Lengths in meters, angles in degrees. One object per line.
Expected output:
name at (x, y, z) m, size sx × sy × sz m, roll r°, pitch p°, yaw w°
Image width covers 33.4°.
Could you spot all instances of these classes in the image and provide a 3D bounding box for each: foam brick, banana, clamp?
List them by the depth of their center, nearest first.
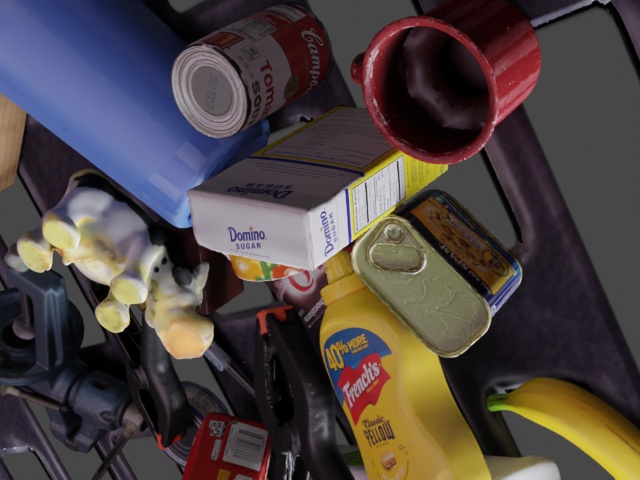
banana at (0.212, 0.158, 0.759) m, size 0.198 × 0.037 × 0.070 m, roll 40°, pitch 150°, yaw 13°
clamp at (-0.008, 0.155, 0.821) m, size 0.165 × 0.036 × 0.210 m, roll -8°, pitch 92°, yaw 58°
foam brick at (-0.103, 0.015, 0.905) m, size 0.053 × 0.051 × 0.078 m, roll 16°, pitch 125°, yaw 31°
clamp at (-0.150, 0.113, 0.960) m, size 0.120 × 0.039 × 0.171 m, roll 8°, pitch 122°, yaw 60°

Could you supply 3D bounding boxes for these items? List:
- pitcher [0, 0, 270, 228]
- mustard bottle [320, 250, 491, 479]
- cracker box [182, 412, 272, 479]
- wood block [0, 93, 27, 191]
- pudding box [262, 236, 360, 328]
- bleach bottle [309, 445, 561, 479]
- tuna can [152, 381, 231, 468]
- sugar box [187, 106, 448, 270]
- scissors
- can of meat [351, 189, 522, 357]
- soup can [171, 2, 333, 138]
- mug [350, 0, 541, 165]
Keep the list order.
pitcher at (-0.161, -0.119, 0.827) m, size 0.243 × 0.149 × 0.145 m, roll 41°, pitch 109°, yaw 7°
mustard bottle at (0.047, 0.097, 0.755) m, size 0.096 × 0.058 × 0.191 m, roll -36°, pitch 72°, yaw 54°
cracker box at (-0.107, 0.285, 0.969) m, size 0.072 × 0.164 × 0.214 m, roll 16°, pitch 133°, yaw -3°
wood block at (-0.324, -0.133, 0.962) m, size 0.091 × 0.090 × 0.206 m, roll 37°, pitch 134°, yaw 14°
pudding box at (-0.006, 0.001, 0.828) m, size 0.090 × 0.039 × 0.114 m, roll 45°, pitch 134°, yaw 7°
bleach bottle at (0.063, 0.200, 0.868) m, size 0.251 × 0.102 × 0.068 m, roll -2°, pitch 91°, yaw 46°
tuna can at (-0.125, 0.182, 1.037) m, size 0.086 × 0.033 × 0.086 m, roll 19°, pitch 126°, yaw 28°
sugar box at (0.004, -0.039, 0.699) m, size 0.093 × 0.175 × 0.048 m, roll 11°, pitch 121°, yaw 33°
scissors at (-0.105, 0.104, 0.984) m, size 0.201 × 0.016 × 0.096 m, roll 52°, pitch 153°, yaw -16°
can of meat at (0.083, 0.018, 0.732) m, size 0.102 × 0.083 × 0.058 m, roll 46°, pitch 123°, yaw 7°
soup can at (-0.046, -0.119, 0.743) m, size 0.069 × 0.102 × 0.068 m, roll 19°, pitch 126°, yaw 28°
mug at (0.075, -0.107, 0.669) m, size 0.117 × 0.081 × 0.093 m, roll 10°, pitch 121°, yaw 34°
